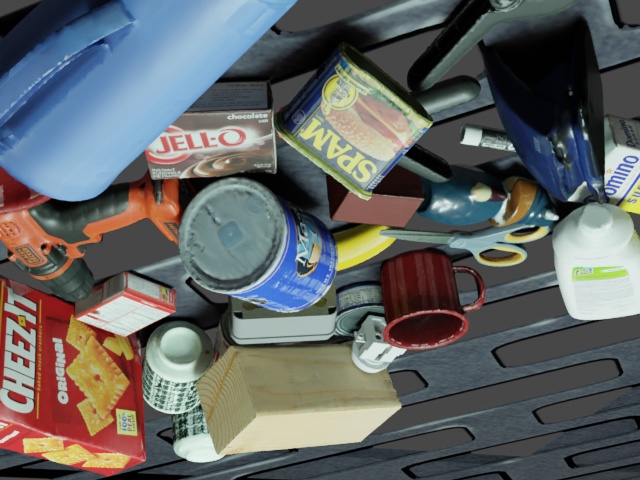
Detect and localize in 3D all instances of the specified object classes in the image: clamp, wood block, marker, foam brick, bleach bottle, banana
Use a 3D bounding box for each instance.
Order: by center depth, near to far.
[{"bbox_3d":[0.123,-0.192,0.780,0.210,0.036,0.164,-22,148,24],"label":"clamp"},{"bbox_3d":[0.053,-0.104,0.916,0.171,0.039,0.120,6,134,-16],"label":"clamp"},{"bbox_3d":[0.187,-0.088,0.969,0.121,0.020,0.020,8,147,-9],"label":"marker"},{"bbox_3d":[0.050,-0.048,0.991,0.078,0.053,0.051,6,147,-19],"label":"foam brick"},{"bbox_3d":[0.292,0.017,1.091,0.103,0.068,0.250,-10,159,11],"label":"bleach bottle"},{"bbox_3d":[-0.010,0.011,1.094,0.198,0.037,0.069,-7,149,0],"label":"banana"},{"bbox_3d":[-0.023,0.176,1.206,0.205,0.090,0.091,4,143,-39],"label":"wood block"}]

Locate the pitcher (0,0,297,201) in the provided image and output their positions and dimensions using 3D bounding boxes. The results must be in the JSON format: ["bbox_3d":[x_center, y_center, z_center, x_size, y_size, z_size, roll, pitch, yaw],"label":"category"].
[{"bbox_3d":[-0.133,-0.136,0.731,0.144,0.149,0.243,28,132,-35],"label":"pitcher"}]

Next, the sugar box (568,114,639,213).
[{"bbox_3d":[0.325,-0.064,1.022,0.176,0.048,0.093,6,147,-22],"label":"sugar box"}]

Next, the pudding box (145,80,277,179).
[{"bbox_3d":[-0.094,-0.093,0.904,0.113,0.039,0.090,-5,149,-2],"label":"pudding box"}]

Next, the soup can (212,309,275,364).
[{"bbox_3d":[-0.088,0.122,1.236,0.068,0.068,0.102,1,148,-12],"label":"soup can"}]

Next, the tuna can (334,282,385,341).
[{"bbox_3d":[0.052,0.082,1.226,0.086,0.034,0.086,-5,149,-3],"label":"tuna can"}]

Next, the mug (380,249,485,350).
[{"bbox_3d":[0.120,0.060,1.156,0.117,0.081,0.093,-15,148,15],"label":"mug"}]

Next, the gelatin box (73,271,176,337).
[{"bbox_3d":[-0.213,0.070,1.162,0.089,0.030,0.073,-26,144,33],"label":"gelatin box"}]

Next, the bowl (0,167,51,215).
[{"bbox_3d":[-0.282,-0.085,0.868,0.162,0.055,0.162,-5,149,-3],"label":"bowl"}]

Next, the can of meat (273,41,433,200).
[{"bbox_3d":[0.028,-0.097,0.860,0.102,0.057,0.084,36,109,-17],"label":"can of meat"}]

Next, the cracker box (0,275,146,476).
[{"bbox_3d":[-0.285,0.149,1.150,0.072,0.164,0.213,-26,144,27],"label":"cracker box"}]

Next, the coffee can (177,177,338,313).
[{"bbox_3d":[-0.054,0.008,0.984,0.103,0.103,0.140,-17,164,17],"label":"coffee can"}]

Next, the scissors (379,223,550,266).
[{"bbox_3d":[0.159,-0.009,1.094,0.201,0.016,0.096,17,138,-44],"label":"scissors"}]

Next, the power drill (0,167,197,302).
[{"bbox_3d":[-0.202,-0.005,1.013,0.188,0.057,0.184,-12,149,10],"label":"power drill"}]
